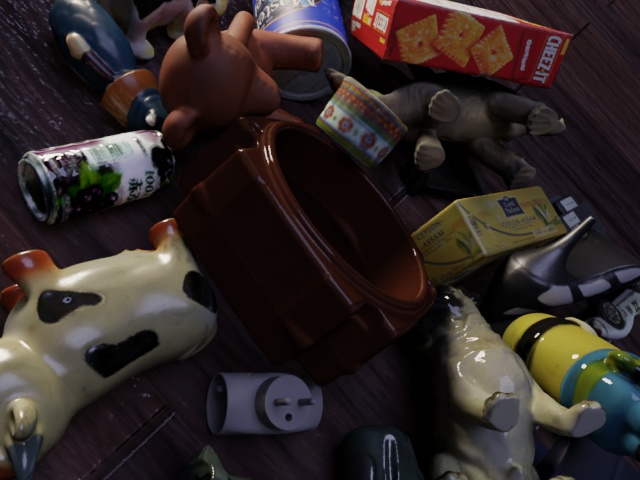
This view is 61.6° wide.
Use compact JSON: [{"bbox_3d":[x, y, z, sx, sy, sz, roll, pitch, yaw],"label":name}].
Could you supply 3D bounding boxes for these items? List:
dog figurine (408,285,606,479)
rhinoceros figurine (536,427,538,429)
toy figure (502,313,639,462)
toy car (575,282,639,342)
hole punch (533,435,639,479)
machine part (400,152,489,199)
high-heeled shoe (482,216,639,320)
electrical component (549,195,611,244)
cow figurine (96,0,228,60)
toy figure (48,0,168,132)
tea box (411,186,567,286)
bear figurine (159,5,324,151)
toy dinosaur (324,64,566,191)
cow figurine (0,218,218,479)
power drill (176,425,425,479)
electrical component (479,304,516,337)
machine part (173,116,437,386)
[{"bbox_3d":[0.126,0.146,0.476,0.121,0.172,0.191,21,12,-19],"label":"dog figurine"},{"bbox_3d":[0.295,0.173,0.591,0.190,0.073,0.112,15,62,-27],"label":"rhinoceros figurine"},{"bbox_3d":[0.227,0.117,0.453,0.089,0.082,0.180,28,10,-17],"label":"toy figure"},{"bbox_3d":[0.367,0.096,0.683,0.202,0.073,0.056,-17,72,-41],"label":"toy car"},{"bbox_3d":[0.227,0.237,0.487,0.142,0.092,0.116,43,50,-8],"label":"hole punch"},{"bbox_3d":[0.166,-0.074,0.684,0.139,0.039,0.084,10,61,-32],"label":"machine part"},{"bbox_3d":[0.278,0.053,0.609,0.248,0.145,0.086,25,21,-47],"label":"high-heeled shoe"},{"bbox_3d":[0.351,0.002,0.748,0.115,0.058,0.134,-17,72,-43],"label":"electrical component"},{"bbox_3d":[-0.149,-0.256,0.545,0.068,0.098,0.167,39,46,1],"label":"cow figurine"},{"bbox_3d":[-0.177,-0.144,0.479,0.064,0.058,0.154,-36,90,-38],"label":"toy figure"},{"bbox_3d":[0.187,-0.003,0.609,0.169,0.098,0.068,-11,69,-41],"label":"tea box"},{"bbox_3d":[-0.063,-0.136,0.469,0.132,0.120,0.196,13,17,-11],"label":"bear figurine"},{"bbox_3d":[0.196,-0.158,0.676,0.471,0.105,0.199,5,35,-33],"label":"toy dinosaur"},{"bbox_3d":[-0.152,0.069,0.339,0.195,0.085,0.127,-19,67,-42],"label":"cow figurine"},{"bbox_3d":[0.000,0.227,0.339,0.207,0.086,0.232,19,51,-19],"label":"power drill"},{"bbox_3d":[0.179,0.108,0.570,0.078,0.045,0.102,13,47,5],"label":"electrical component"},{"bbox_3d":[-0.001,-0.001,0.440,0.201,0.087,0.201,55,26,9],"label":"machine part"}]
